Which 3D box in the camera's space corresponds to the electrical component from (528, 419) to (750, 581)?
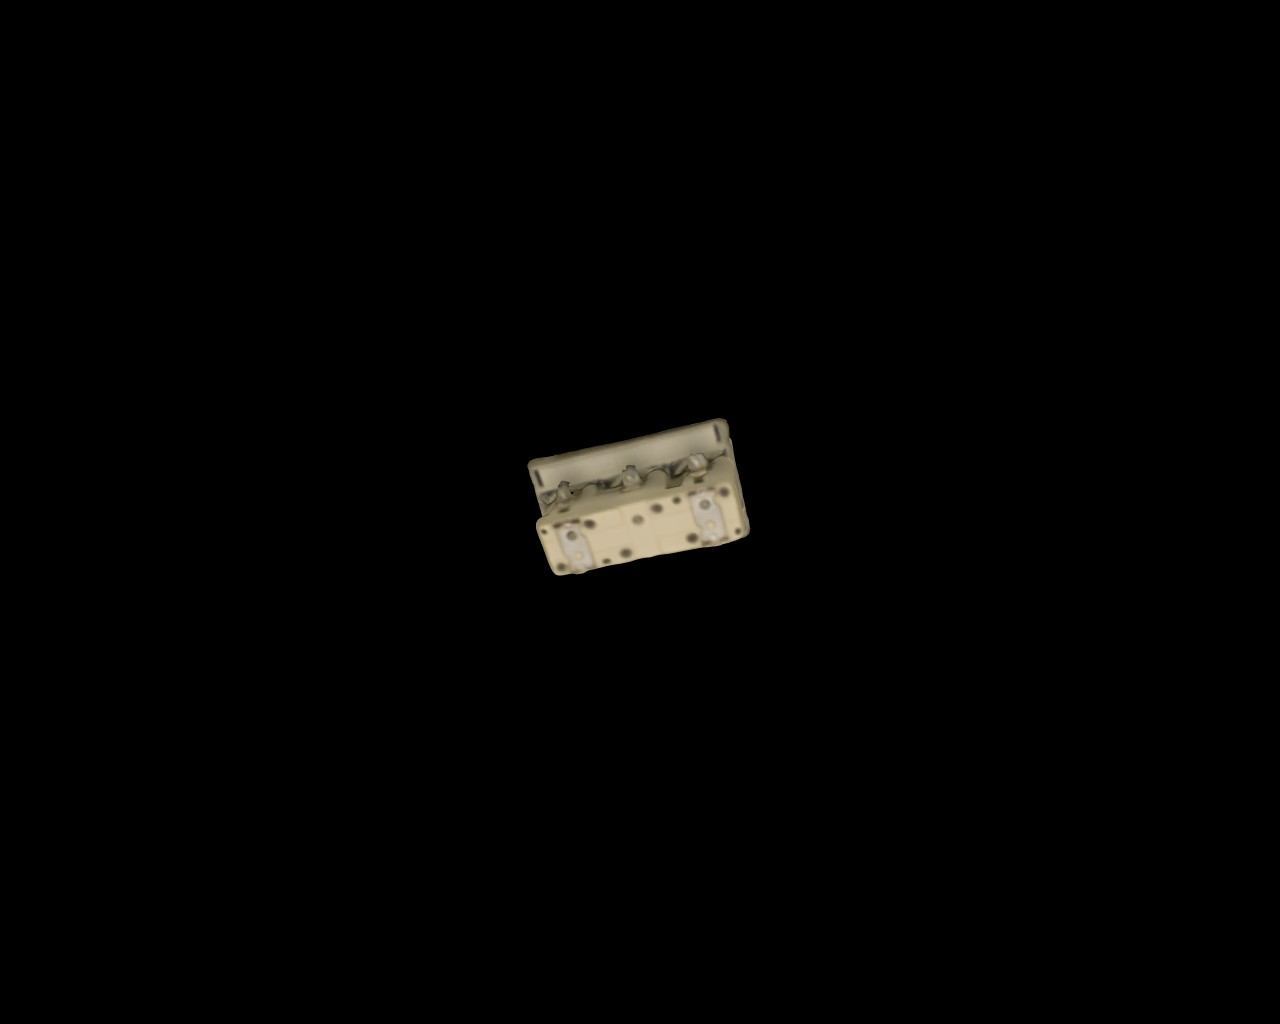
[{"bbox_3d":[0.001,-0.003,0.650,0.121,0.078,0.063,-11,30,7],"label":"electrical component"}]
